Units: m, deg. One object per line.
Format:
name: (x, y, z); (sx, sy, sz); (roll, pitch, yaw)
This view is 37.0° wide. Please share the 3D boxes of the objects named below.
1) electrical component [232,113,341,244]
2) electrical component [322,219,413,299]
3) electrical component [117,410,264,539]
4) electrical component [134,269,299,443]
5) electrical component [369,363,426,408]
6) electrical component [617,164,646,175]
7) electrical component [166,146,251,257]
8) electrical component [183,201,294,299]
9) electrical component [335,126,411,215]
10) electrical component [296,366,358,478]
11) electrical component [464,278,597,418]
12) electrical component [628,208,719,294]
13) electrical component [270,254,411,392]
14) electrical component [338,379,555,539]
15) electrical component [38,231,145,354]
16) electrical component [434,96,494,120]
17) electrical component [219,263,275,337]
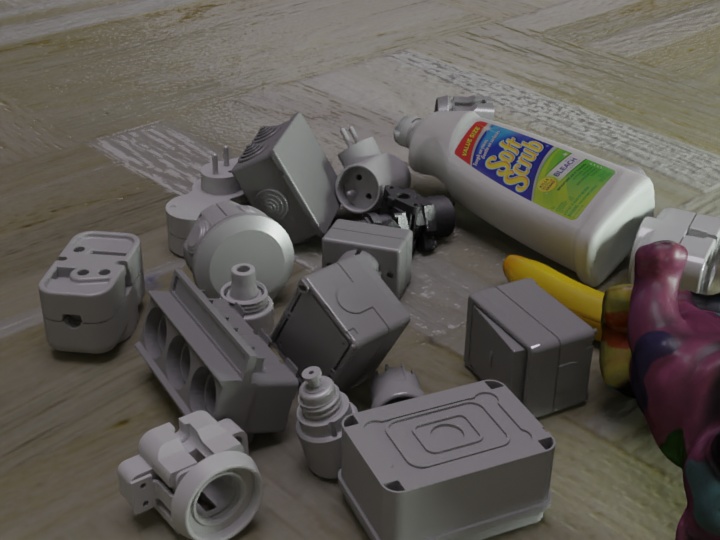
electrical component: (-0.062, -0.077, 0.940); (0.048, 0.099, 0.099); (-21, 22, 23)
electrical component: (0.000, 0.000, 0.855); (0.066, 0.047, 0.076); (10, 30, 16)
electrical component: (-0.093, 0.123, 0.629); (0.078, 0.058, 0.057); (-20, 33, -31)
electrical component: (-0.096, 0.062, 0.720); (0.063, 0.078, 0.121); (3, 24, -36)
electrical component: (0.025, 0.087, 0.713); (0.040, 0.040, 0.046); (-2, 24, -5)
electrical component: (0.226, -0.062, 0.974); (0.077, 0.043, 0.079); (-8, 31, -15)
electrical component: (-0.122, -0.073, 0.953); (0.052, 0.073, 0.138); (13, 32, 20)
electrical component: (-0.096, -0.012, 0.843); (0.080, 0.080, 0.051); (-12, 27, -21)
electrical component: (0.005, -0.095, 0.978); (0.043, 0.079, 0.077); (-27, 0, 26)
electrical component: (-0.020, 0.093, 0.667); (0.040, 0.078, 0.040); (-11, 33, 7)
electrical component: (0.110, 0.052, 0.753); (0.061, 0.061, 0.096); (-14, 33, -24)
electrical component: (0.255, -0.009, 0.872); (0.059, 0.053, 0.095); (15, 33, 23)
electrical component: (-0.015, 0.044, 0.740); (0.061, 0.096, 0.061); (-24, 67, -37)
electrical component: (0.050, 0.119, 0.639); (0.113, 0.057, 0.078); (-12, 32, -21)
electrical component: (-0.198, 0.019, 0.805); (0.054, 0.059, 0.095); (4, 30, 5)
electrical component: (0.106, -0.150, 1.113); (0.057, 0.058, 0.078); (3, 30, -1)
electrical component: (-0.085, 0.026, 0.792); (0.043, 0.062, 0.043); (1, 30, -1)
